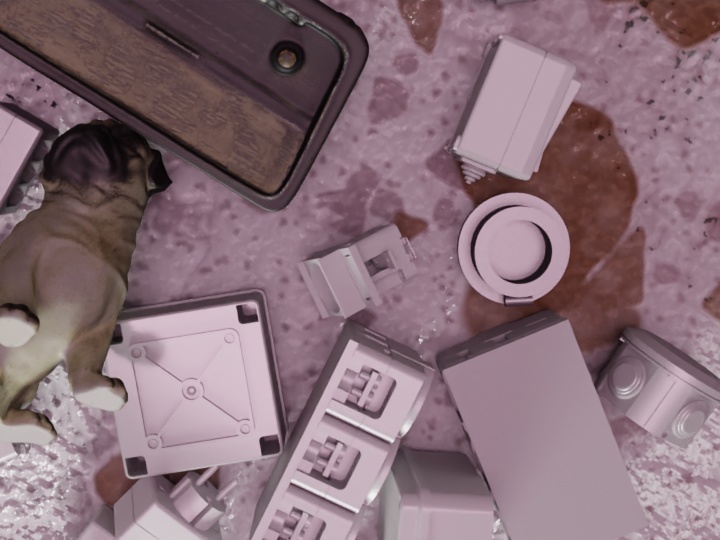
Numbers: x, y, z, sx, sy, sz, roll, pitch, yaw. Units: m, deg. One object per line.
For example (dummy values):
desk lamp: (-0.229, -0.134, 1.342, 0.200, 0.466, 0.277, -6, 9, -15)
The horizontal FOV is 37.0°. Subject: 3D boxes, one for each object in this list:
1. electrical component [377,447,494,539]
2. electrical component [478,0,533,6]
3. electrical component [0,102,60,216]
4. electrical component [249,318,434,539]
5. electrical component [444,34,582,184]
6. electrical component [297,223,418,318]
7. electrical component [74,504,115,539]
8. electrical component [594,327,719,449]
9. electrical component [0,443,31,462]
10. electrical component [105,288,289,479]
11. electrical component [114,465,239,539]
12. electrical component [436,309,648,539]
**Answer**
electrical component: (0.046, 0.168, 0.710, 0.057, 0.113, 0.078, 4, 96, -5)
electrical component: (0.089, -0.192, 0.711, 0.061, 0.035, 0.035, -9, 96, 2)
electrical component: (-0.251, -0.083, 0.707, 0.077, 0.047, 0.065, 30, 95, -4)
electrical component: (-0.012, 0.118, 0.714, 0.062, 0.089, 0.150, 26, 95, -4)
electrical component: (0.098, -0.098, 0.708, 0.061, 0.061, 0.096, 22, 95, -4)
electrical component: (0.000, 0.000, 0.713, 0.064, 0.081, 0.042, -27, 97, -20)
electrical component: (-0.169, 0.206, 0.726, 0.066, 0.076, 0.047, 38, 94, -5)
electrical component: (0.202, 0.078, 0.722, 0.080, 0.080, 0.051, 32, 100, -5)
electrical component: (-0.264, 0.114, 0.731, 0.064, 0.042, 0.081, -22, 97, 0)
electrical component: (-0.110, 0.075, 0.724, 0.109, 0.056, 0.108, -9, 97, -1)
electrical component: (-0.117, 0.163, 0.729, 0.077, 0.047, 0.066, -45, 113, 4)
electrical component: (0.121, 0.113, 0.731, 0.089, 0.061, 0.150, -22, 96, 1)
